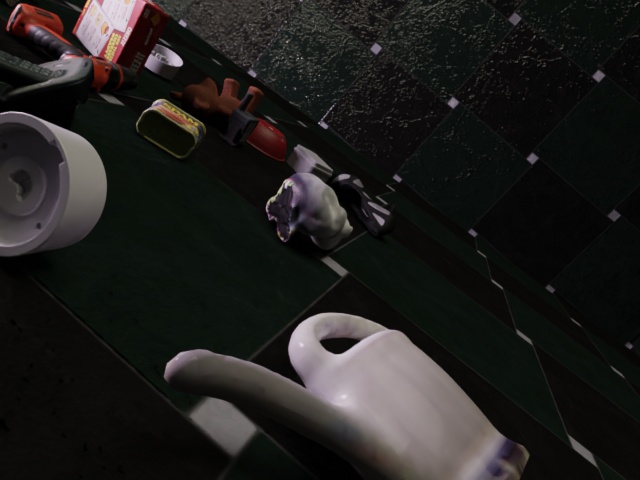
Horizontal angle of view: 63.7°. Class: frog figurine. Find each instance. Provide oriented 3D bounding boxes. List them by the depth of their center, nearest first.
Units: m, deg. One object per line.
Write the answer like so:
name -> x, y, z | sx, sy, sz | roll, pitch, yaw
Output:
frog figurine -> 0.003, -0.044, 0.875 | 0.159, 0.122, 0.138 | 11, 6, -34

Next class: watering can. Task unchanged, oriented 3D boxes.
watering can -> 0.047, 0.147, 0.414 | 0.227, 0.103, 0.347 | 44, 16, 25
